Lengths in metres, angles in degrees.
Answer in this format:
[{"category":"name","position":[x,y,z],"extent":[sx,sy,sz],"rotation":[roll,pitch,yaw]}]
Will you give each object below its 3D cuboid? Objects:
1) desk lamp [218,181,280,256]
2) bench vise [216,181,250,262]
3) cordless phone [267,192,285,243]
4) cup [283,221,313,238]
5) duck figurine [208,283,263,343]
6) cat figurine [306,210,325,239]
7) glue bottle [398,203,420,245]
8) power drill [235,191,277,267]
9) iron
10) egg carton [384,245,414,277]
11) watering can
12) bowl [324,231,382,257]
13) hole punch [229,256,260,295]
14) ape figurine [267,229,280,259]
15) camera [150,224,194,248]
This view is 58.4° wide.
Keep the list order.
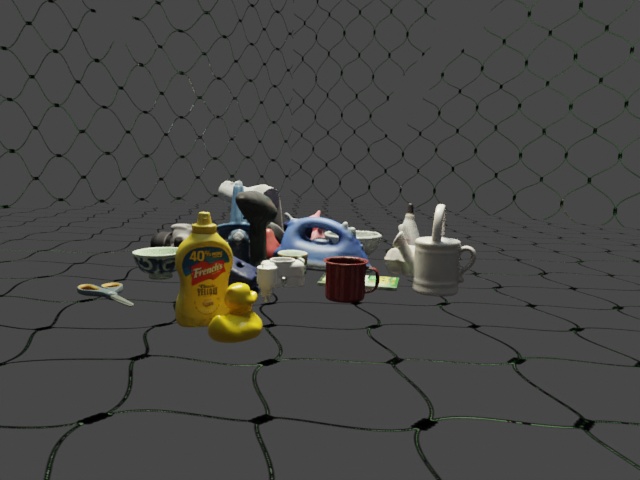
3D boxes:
[{"category":"desk lamp","position":[-0.222,-0.061,1.649],"extent":[0.202,0.213,0.118],"rotation":[6,9,29]},{"category":"bench vise","position":[-0.203,-0.043,1.508],"extent":[0.122,0.220,0.206],"rotation":[-3,9,-26]},{"category":"cordless phone","position":[-0.171,-0.073,1.840],"extent":[0.147,0.185,0.094],"rotation":[9,11,42]},{"category":"cup","position":[-0.060,-0.010,1.739],"extent":[0.091,0.095,0.118],"rotation":[6,9,29]},{"category":"duck figurine","position":[-0.134,0.112,0.911],"extent":[0.077,0.086,0.105],"rotation":[6,10,30]},{"category":"cat figurine","position":[-0.012,-0.036,1.849],"extent":[0.067,0.118,0.127],"rotation":[0,8,-12]},{"category":"glue bottle","position":[0.238,-0.012,1.538],"extent":[0.077,0.173,0.037],"rotation":[9,11,43]},{"category":"power drill","position":[-0.154,-0.018,1.378],"extent":[0.075,0.208,0.230],"rotation":[3,8,8]},{"category":"iron","position":[0.014,0.005,1.485],"extent":[0.257,0.141,0.119],"rotation":[4,9,18]},{"category":"egg carton","position":[0.242,0.055,1.436],"extent":[0.149,0.069,0.107],"rotation":[7,10,35]},{"category":"watering can","position":[0.248,0.018,1.251],"extent":[0.173,0.194,0.101],"rotation":[1,8,-3]},{"category":"bowl","position":[0.094,0.016,1.657],"extent":[0.167,0.075,0.167],"rotation":[1,8,0]},{"category":"hole punch","position":[-0.172,0.070,1.179],"extent":[0.101,0.091,0.109],"rotation":[2,8,3]},{"category":"ape figurine","position":[-0.140,0.014,1.568],"extent":[0.078,0.092,0.076],"rotation":[0,8,-9]},{"category":"camera","position":[-0.383,0.003,1.575],"extent":[0.136,0.101,0.143],"rotation":[5,9,21]}]
